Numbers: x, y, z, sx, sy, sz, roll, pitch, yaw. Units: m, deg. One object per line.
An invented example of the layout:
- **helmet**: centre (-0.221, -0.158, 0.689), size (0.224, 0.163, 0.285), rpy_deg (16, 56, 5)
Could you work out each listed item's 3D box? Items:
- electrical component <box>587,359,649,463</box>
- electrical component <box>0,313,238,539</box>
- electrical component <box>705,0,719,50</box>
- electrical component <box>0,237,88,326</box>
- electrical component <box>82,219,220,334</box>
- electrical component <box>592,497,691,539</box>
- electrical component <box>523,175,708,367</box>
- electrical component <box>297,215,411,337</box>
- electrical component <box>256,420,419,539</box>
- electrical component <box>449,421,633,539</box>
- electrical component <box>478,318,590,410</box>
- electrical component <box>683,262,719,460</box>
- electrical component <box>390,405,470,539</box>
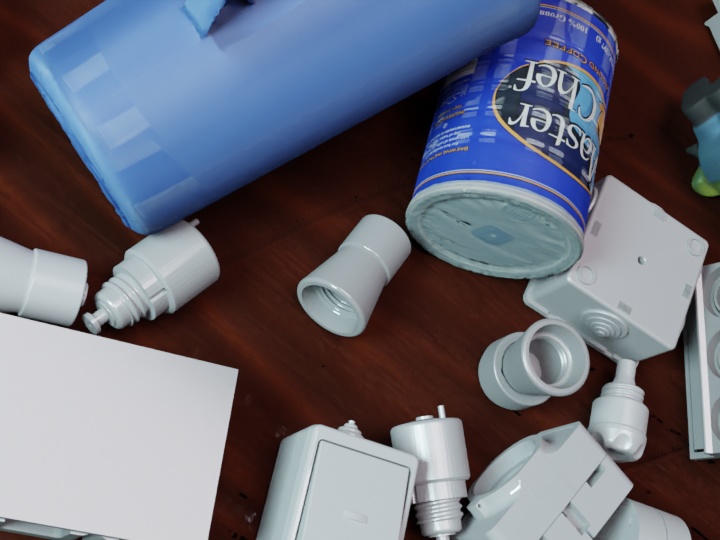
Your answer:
- **electrical component**: centre (0.159, 0.084, 0.655), size (0.035, 0.035, 0.061), rpy_deg (23, 63, -16)
- **electrical component**: centre (-0.144, 0.078, 0.507), size (0.150, 0.062, 0.089), rpy_deg (16, 68, -19)
- **electrical component**: centre (0.329, -0.188, 0.802), size (0.121, 0.063, 0.078), rpy_deg (-16, 80, -27)
- **electrical component**: centre (-0.169, 0.005, 0.532), size (0.065, 0.044, 0.044), rpy_deg (15, 68, -24)
- **electrical component**: centre (-0.109, 0.006, 0.558), size (0.078, 0.040, 0.040), rpy_deg (-39, 91, -29)
- **electrical component**: centre (0.135, 0.193, 0.598), size (0.074, 0.052, 0.138), rpy_deg (22, 66, -16)
- **electrical component**: centre (0.163, 0.001, 0.675), size (0.100, 0.048, 0.099), rpy_deg (32, 63, -11)
- **electrical component**: centre (0.000, 0.000, 0.609), size (0.044, 0.044, 0.065), rpy_deg (42, 57, -6)
- **electrical component**: centre (-0.011, 0.122, 0.552), size (0.062, 0.061, 0.096), rpy_deg (21, 66, -17)
- **electrical component**: centre (0.099, 0.131, 0.603), size (0.055, 0.050, 0.089), rpy_deg (49, 61, -3)
- **electrical component**: centre (0.100, 0.056, 0.625), size (0.045, 0.055, 0.045), rpy_deg (7, 71, -21)
- **electrical component**: centre (0.251, 0.059, 0.686), size (0.063, 0.079, 0.121), rpy_deg (20, 64, -41)
- **electrical component**: centre (0.041, 0.115, 0.588), size (0.040, 0.040, 0.078), rpy_deg (-1, 74, -24)
